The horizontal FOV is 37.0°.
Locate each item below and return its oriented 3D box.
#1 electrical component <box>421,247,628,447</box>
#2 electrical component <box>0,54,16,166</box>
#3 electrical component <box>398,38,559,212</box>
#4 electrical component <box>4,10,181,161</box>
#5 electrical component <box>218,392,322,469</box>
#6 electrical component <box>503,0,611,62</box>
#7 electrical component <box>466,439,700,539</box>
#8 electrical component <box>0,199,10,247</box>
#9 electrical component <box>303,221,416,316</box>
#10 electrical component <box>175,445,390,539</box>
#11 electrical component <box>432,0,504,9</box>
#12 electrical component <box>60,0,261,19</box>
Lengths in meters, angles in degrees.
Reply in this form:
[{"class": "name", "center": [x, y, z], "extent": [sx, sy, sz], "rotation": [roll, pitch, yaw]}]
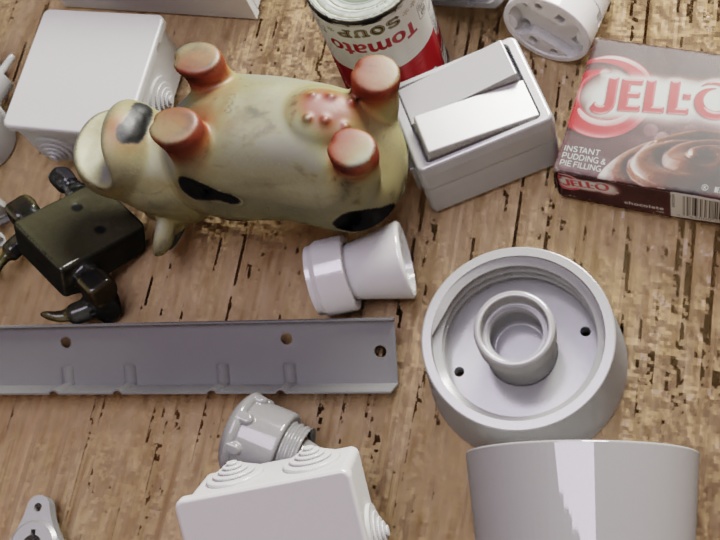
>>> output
[{"class": "electrical component", "center": [0.083, 0.040, 0.560], "extent": [0.108, 0.060, 0.108], "rotation": [-5, 67, 13]}, {"class": "electrical component", "center": [-0.254, -0.115, 0.703], "extent": [0.043, 0.077, 0.079], "rotation": [25, 75, 23]}, {"class": "electrical component", "center": [0.058, -0.082, 0.617], "extent": [0.096, 0.061, 0.061], "rotation": [-22, 64, 5]}, {"class": "electrical component", "center": [-0.169, -0.117, 0.697], "extent": [0.100, 0.048, 0.099], "rotation": [7, 70, 17]}, {"class": "electrical component", "center": [-0.042, 0.097, 0.579], "extent": [0.062, 0.048, 0.048], "rotation": [20, 74, 13]}, {"class": "electrical component", "center": [0.120, -0.160, 0.638], "extent": [0.055, 0.055, 0.047], "rotation": [23, 72, 22]}, {"class": "electrical component", "center": [0.104, 0.116, 0.500], "extent": [0.108, 0.108, 0.060], "rotation": [-3, 73, 14]}, {"class": "electrical component", "center": [-0.269, -0.030, 0.647], "extent": [0.079, 0.121, 0.063], "rotation": [-23, 67, 4]}, {"class": "electrical component", "center": [0.000, 0.000, 0.607], "extent": [0.055, 0.045, 0.045], "rotation": [-13, 65, 9]}, {"class": "electrical component", "center": [-0.034, 0.141, 0.537], "extent": [0.100, 0.048, 0.099], "rotation": [-12, 97, 9]}, {"class": "electrical component", "center": [0.067, -0.210, 0.655], "extent": [0.099, 0.048, 0.100], "rotation": [-54, 36, -10]}, {"class": "electrical component", "center": [-0.142, -0.222, 0.712], "extent": [0.150, 0.089, 0.061], "rotation": [8, 70, 18]}]
